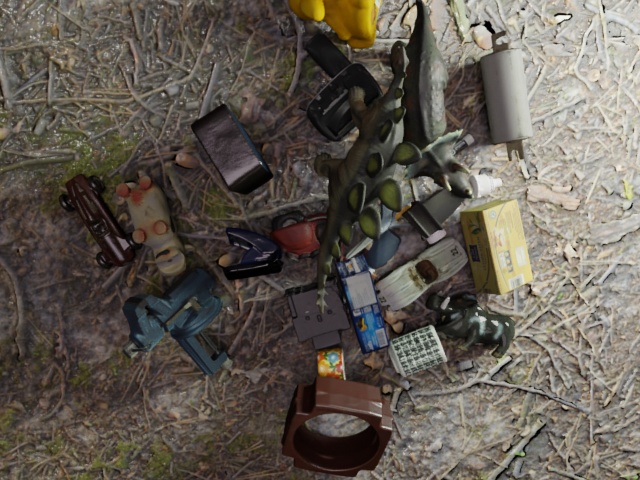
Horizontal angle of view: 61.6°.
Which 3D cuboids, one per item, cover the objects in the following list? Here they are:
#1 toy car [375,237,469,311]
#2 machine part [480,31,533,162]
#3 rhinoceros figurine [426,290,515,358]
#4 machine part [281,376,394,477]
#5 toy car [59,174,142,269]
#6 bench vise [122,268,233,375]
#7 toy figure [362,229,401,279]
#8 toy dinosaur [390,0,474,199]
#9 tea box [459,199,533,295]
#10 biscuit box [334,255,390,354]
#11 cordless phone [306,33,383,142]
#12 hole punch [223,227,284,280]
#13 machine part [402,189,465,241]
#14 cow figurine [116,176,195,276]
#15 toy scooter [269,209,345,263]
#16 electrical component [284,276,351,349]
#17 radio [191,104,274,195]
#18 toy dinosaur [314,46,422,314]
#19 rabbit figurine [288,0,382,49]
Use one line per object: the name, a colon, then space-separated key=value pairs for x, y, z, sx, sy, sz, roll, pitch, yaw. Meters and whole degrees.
toy car: x=0.201 y=0.069 z=1.084 sx=0.202 sy=0.056 sz=0.073 roll=-34 pitch=96 yaw=4
machine part: x=0.356 y=-0.271 z=1.028 sx=0.079 sy=0.079 sz=0.243 roll=-12 pitch=98 yaw=2
rhinoceros figurine: x=0.304 y=0.166 z=1.088 sx=0.190 sy=0.073 sz=0.112 roll=21 pitch=99 yaw=-3
machine part: x=0.032 y=0.374 z=1.079 sx=0.201 sy=0.087 sz=0.200 roll=13 pitch=121 yaw=-4
toy car: x=-0.442 y=-0.036 z=1.076 sx=0.089 sy=0.053 sz=0.202 roll=-29 pitch=98 yaw=7
bench vise: x=-0.260 y=0.182 z=1.047 sx=0.129 sy=0.224 sz=0.240 roll=-12 pitch=121 yaw=39
toy figure: x=0.102 y=0.047 z=1.082 sx=0.064 sy=0.058 sz=0.154 roll=38 pitch=101 yaw=2
toy dinosaur: x=0.187 y=-0.263 z=0.972 sx=0.131 sy=0.192 sz=0.404 roll=-10 pitch=99 yaw=-1
tea box: x=0.346 y=0.013 z=1.054 sx=0.098 sy=0.068 sz=0.169 roll=-16 pitch=97 yaw=-27
biscuit box: x=0.085 y=0.129 z=1.052 sx=0.059 sy=0.063 sz=0.202 roll=-18 pitch=122 yaw=-1
cordless phone: x=0.016 y=-0.298 z=1.035 sx=0.146 sy=0.088 sz=0.184 roll=-43 pitch=84 yaw=6
hole punch: x=-0.131 y=0.025 z=1.048 sx=0.116 sy=0.142 sz=0.092 roll=-5 pitch=75 yaw=-7
machine part: x=0.232 y=-0.064 z=1.053 sx=0.139 sy=0.039 sz=0.084 roll=-35 pitch=74 yaw=-14
cow figurine: x=-0.316 y=-0.019 z=1.053 sx=0.085 sy=0.127 sz=0.195 roll=-24 pitch=83 yaw=2
toy scooter: x=-0.002 y=-0.003 z=1.067 sx=0.184 sy=0.075 sz=0.135 roll=-16 pitch=96 yaw=-2
electrical component: x=-0.001 y=0.151 z=1.096 sx=0.115 sy=0.058 sz=0.134 roll=-18 pitch=97 yaw=5
radio: x=-0.152 y=-0.156 z=0.970 sx=0.073 sy=0.229 sz=0.131 roll=-32 pitch=93 yaw=0
toy dinosaur: x=0.066 y=-0.100 z=0.942 sx=0.105 sy=0.199 sz=0.470 roll=10 pitch=114 yaw=-25
rabbit figurine: x=0.017 y=-0.426 z=0.985 sx=0.173 sy=0.162 sz=0.121 roll=18 pitch=110 yaw=15
